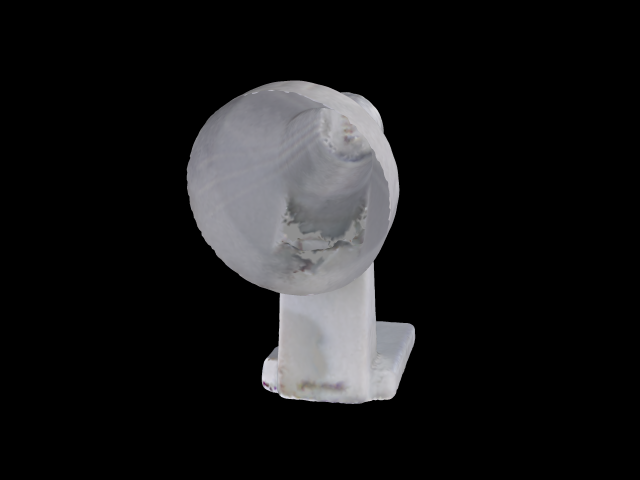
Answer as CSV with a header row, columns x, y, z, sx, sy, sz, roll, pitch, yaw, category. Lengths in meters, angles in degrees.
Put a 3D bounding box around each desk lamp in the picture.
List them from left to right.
x,y,z,sx,sy,sz,roll,pitch,yaw,category
0.004,0.001,0.400,0.117,0.213,0.204,3,10,16,desk lamp
